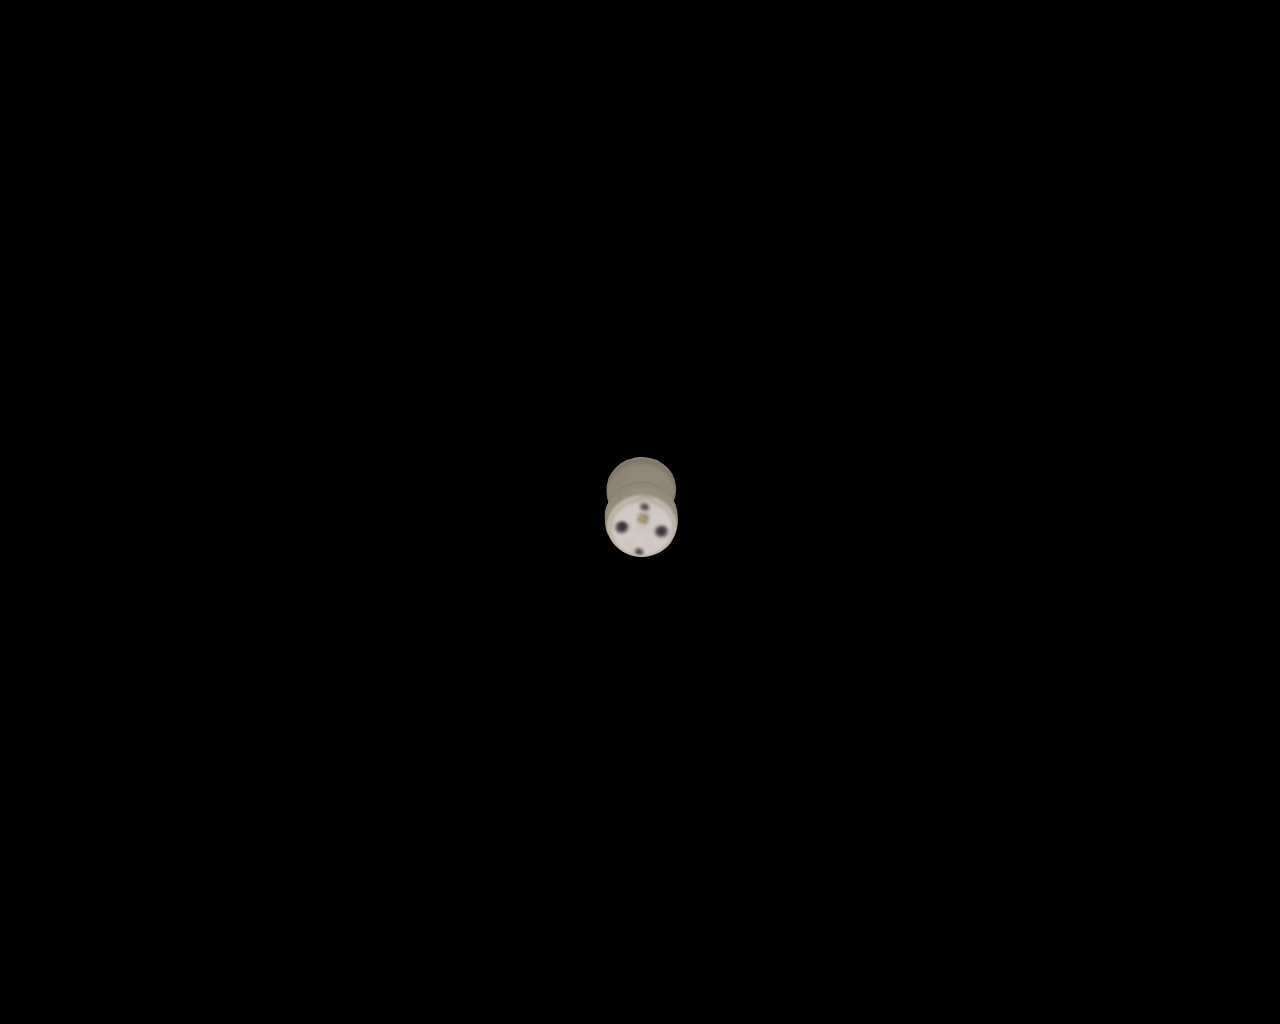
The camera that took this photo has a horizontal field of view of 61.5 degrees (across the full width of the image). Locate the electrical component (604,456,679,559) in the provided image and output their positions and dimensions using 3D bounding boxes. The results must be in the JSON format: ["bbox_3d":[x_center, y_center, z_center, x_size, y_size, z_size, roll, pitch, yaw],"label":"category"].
[{"bbox_3d":[0.001,-0.003,0.650,0.045,0.044,0.055,0,28,0],"label":"electrical component"}]
